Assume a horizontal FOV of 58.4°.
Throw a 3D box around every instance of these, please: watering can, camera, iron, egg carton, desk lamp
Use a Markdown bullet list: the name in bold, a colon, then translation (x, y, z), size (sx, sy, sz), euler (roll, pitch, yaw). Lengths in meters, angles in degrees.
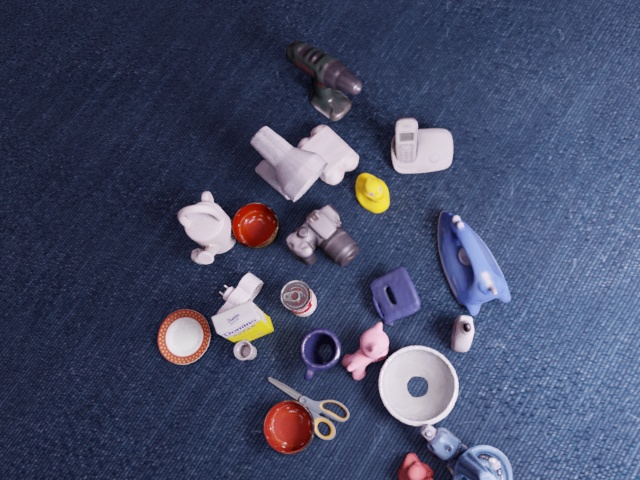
- **watering can**: translation (-0.262, -0.032, 1.335), size (0.101, 0.194, 0.172), euler (-28, 72, -1)
- **camera**: translation (0.012, 0.005, 1.337), size (0.143, 0.101, 0.136), euler (-44, 73, -6)
- **iron**: translation (0.328, 0.028, 1.268), size (0.118, 0.141, 0.258), euler (-23, 72, 1)
- **egg carton**: translation (0.018, -0.211, 1.415), size (0.107, 0.069, 0.150), euler (-43, 73, -6)
- **desk lamp**: translation (-0.078, -0.171, 1.341), size (0.203, 0.214, 0.118), euler (40, 83, 16)

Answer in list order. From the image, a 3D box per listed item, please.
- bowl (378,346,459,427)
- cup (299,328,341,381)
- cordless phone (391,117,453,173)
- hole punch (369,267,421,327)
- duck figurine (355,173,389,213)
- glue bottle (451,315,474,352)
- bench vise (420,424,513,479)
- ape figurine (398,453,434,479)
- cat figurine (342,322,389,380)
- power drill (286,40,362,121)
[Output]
- **bowl**: translation (0.210, 0.315, 1.236), size (0.167, 0.075, 0.167), euler (-2, 74, 7)
- **cup**: translation (0.000, 0.258, 1.269), size (0.091, 0.095, 0.118), euler (21, 78, 13)
- **cordless phone**: translation (0.237, -0.230, 1.332), size (0.147, 0.185, 0.094), euler (-7, 73, 6)
- **hole punch**: translation (0.168, 0.128, 1.287), size (0.101, 0.091, 0.108), euler (-23, 72, 1)
- **duck figurine**: translation (0.123, -0.122, 1.367), size (0.077, 0.086, 0.104), euler (-30, 72, -2)
- **glue bottle**: translation (0.303, 0.192, 1.208), size (0.037, 0.173, 0.078), euler (5, 75, 9)
- **bench vise**: translation (0.282, 0.448, 1.112), size (0.207, 0.220, 0.121), euler (19, 77, 12)
- **ape figurine**: translation (0.197, 0.481, 1.181), size (0.076, 0.092, 0.078), euler (-17, 72, 3)
- **cat figurine**: translation (0.103, 0.243, 1.248), size (0.128, 0.118, 0.067), euler (-43, 73, -6)
- **power drill**: translation (0.019, -0.381, 1.391), size (0.229, 0.208, 0.076), euler (39, 82, 16)
